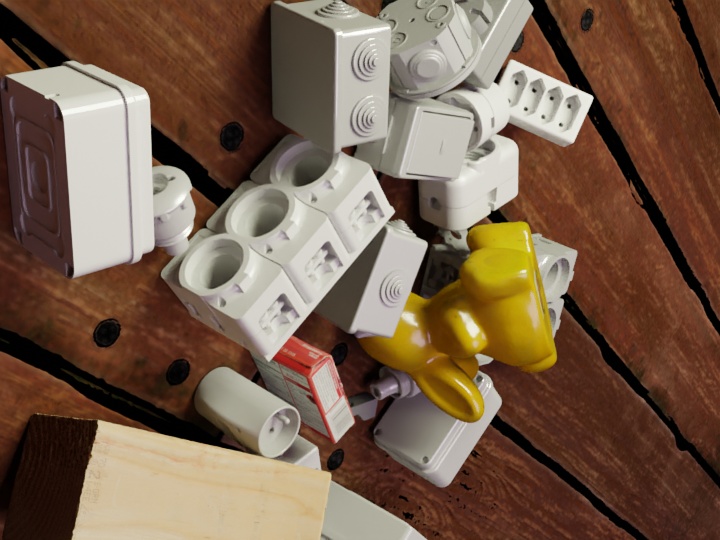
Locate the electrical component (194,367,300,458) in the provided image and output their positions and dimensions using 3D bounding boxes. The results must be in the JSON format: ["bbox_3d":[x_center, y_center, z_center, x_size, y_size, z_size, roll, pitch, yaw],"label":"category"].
[{"bbox_3d":[-0.083,0.121,0.851,0.043,0.077,0.079,-49,140,-20],"label":"electrical component"}]

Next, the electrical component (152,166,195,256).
[{"bbox_3d":[-0.133,-0.036,0.732,0.048,0.048,0.062,-44,145,-25],"label":"electrical component"}]

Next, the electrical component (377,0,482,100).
[{"bbox_3d":[0.050,-0.177,0.840,0.080,0.080,0.051,-52,136,-16],"label":"electrical component"}]

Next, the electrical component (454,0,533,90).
[{"bbox_3d":[0.094,-0.208,0.899,0.076,0.047,0.083,36,82,-52],"label":"electrical component"}]

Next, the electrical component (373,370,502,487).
[{"bbox_3d":[0.076,0.143,1.052,0.113,0.078,0.057,-54,145,-13],"label":"electrical component"}]

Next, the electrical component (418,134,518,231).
[{"bbox_3d":[0.098,-0.085,0.969,0.095,0.054,0.059,-33,132,-35],"label":"electrical component"}]

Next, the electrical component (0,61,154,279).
[{"bbox_3d":[-0.168,-0.061,0.646,0.057,0.078,0.113,-20,125,-39],"label":"electrical component"}]

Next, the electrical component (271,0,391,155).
[{"bbox_3d":[-0.021,-0.140,0.762,0.048,0.100,0.099,-16,123,-29],"label":"electrical component"}]

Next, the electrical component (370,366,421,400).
[{"bbox_3d":[0.038,0.101,1.013,0.062,0.048,0.048,-27,129,-30],"label":"electrical component"}]

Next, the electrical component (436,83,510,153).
[{"bbox_3d":[0.098,-0.136,0.941,0.047,0.055,0.055,-33,133,-40],"label":"electrical component"}]

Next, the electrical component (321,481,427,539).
[{"bbox_3d":[0.015,0.260,1.022,0.056,0.109,0.108,-57,142,-14],"label":"electrical component"}]

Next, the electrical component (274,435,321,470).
[{"bbox_3d":[-0.062,0.190,0.916,0.083,0.076,0.047,-33,133,-34],"label":"electrical component"}]

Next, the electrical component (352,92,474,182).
[{"bbox_3d":[0.043,-0.109,0.884,0.096,0.061,0.061,-2,112,-49],"label":"electrical component"}]

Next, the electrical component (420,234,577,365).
[{"bbox_3d":[0.140,0.028,1.077,0.186,0.060,0.105,-7,116,-48],"label":"electrical component"}]

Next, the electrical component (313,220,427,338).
[{"bbox_3d":[0.000,0.000,0.866,0.048,0.100,0.099,15,98,-39],"label":"electrical component"}]

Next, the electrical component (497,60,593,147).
[{"bbox_3d":[0.162,-0.152,0.999,0.075,0.083,0.047,-106,-140,-89],"label":"electrical component"}]

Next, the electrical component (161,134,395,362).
[{"bbox_3d":[-0.061,-0.022,0.786,0.150,0.089,0.061,-50,140,-18],"label":"electrical component"}]
